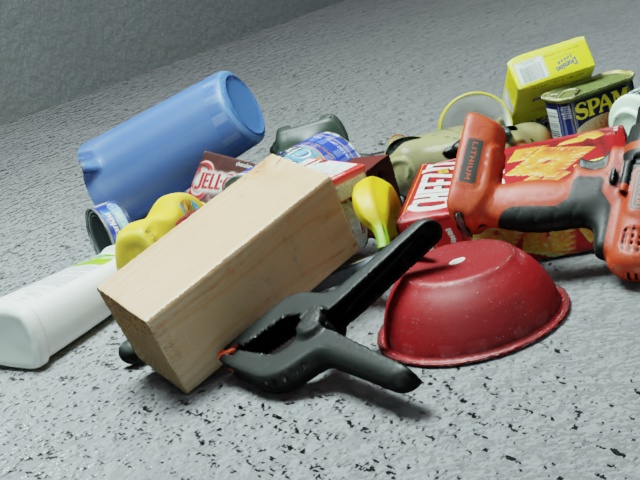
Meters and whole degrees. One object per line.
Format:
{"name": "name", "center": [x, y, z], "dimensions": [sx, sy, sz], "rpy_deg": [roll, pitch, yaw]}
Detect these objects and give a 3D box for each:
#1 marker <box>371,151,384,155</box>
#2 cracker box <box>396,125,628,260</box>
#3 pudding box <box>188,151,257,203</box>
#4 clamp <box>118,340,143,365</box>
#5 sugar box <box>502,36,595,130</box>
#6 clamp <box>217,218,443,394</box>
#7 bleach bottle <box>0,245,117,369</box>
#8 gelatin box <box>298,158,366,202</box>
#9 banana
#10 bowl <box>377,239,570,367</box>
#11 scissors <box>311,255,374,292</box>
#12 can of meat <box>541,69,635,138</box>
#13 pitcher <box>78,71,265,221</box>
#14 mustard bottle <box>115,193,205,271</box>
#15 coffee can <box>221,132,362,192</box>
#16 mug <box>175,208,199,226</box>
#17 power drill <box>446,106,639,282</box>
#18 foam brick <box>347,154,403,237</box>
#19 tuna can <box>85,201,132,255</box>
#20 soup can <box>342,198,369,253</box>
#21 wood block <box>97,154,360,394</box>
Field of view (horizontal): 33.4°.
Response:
{"name": "marker", "center": [0.123, -0.119, 1.417], "dimensions": [0.121, 0.020, 0.020], "rpy_deg": [-13, 18, 10]}
{"name": "cracker box", "center": [0.192, -0.040, 1.020], "dimensions": [0.214, 0.072, 0.164], "rpy_deg": [-10, 20, 19]}
{"name": "pudding box", "center": [-0.115, -0.055, 1.303], "dimensions": [0.114, 0.090, 0.039], "rpy_deg": [17, -5, 46]}
{"name": "clamp", "center": [-0.104, 0.062, 1.021], "dimensions": [0.171, 0.039, 0.120], "rpy_deg": [-11, 36, 7]}
{"name": "sugar box", "center": [0.268, -0.175, 1.278], "dimensions": [0.093, 0.048, 0.176], "rpy_deg": [-17, -18, 2]}
{"name": "clamp", "center": [0.008, 0.064, 0.851], "dimensions": [0.210, 0.036, 0.164], "rpy_deg": [-16, 38, 37]}
{"name": "bleach bottle", "center": [-0.246, 0.053, 1.153], "dimensions": [0.103, 0.068, 0.250], "rpy_deg": [0, 21, 37]}
{"name": "gelatin box", "center": [-0.007, -0.056, 1.091], "dimensions": [0.073, 0.030, 0.089], "rpy_deg": [-28, 26, -36]}
{"name": "banana", "center": [0.056, -0.027, 1.027], "dimensions": [0.037, 0.069, 0.197], "rpy_deg": [-6, 2, 9]}
{"name": "bowl", "center": [0.118, 0.042, 0.870], "dimensions": [0.162, 0.055, 0.162], "rpy_deg": [-15, 17, 4]}
{"name": "scissors", "center": [0.052, 0.021, 0.973], "dimensions": [0.202, 0.016, 0.096], "rpy_deg": [-22, 0, 45]}
{"name": "can of meat", "center": [0.306, -0.134, 1.189], "dimensions": [0.102, 0.084, 0.057], "rpy_deg": [-20, 18, -13]}
{"name": "pitcher", "center": [-0.193, -0.126, 1.454], "dimensions": [0.243, 0.145, 0.149], "rpy_deg": [-27, 24, 21]}
{"name": "mustard bottle", "center": [-0.159, 0.001, 1.174], "dimensions": [0.058, 0.096, 0.191], "rpy_deg": [-12, 18, 20]}
{"name": "coffee can", "center": [-0.027, -0.051, 1.203], "dimensions": [0.103, 0.103, 0.140], "rpy_deg": [3, 26, 46]}
{"name": "mug", "center": [-0.102, 0.013, 1.110], "dimensions": [0.093, 0.081, 0.117], "rpy_deg": [-4, 21, 34]}
{"name": "power drill", "center": [0.211, -0.063, 0.898], "dimensions": [0.188, 0.057, 0.184], "rpy_deg": [7, 69, 26]}
{"name": "foam brick", "center": [0.052, -0.047, 1.164], "dimensions": [0.051, 0.078, 0.052], "rpy_deg": [-2, 24, 36]}
{"name": "tuna can", "center": [-0.250, -0.003, 1.289], "dimensions": [0.033, 0.086, 0.086], "rpy_deg": [-23, 18, -27]}
{"name": "soup can", "center": [-0.007, 0.001, 1.083], "dimensions": [0.102, 0.068, 0.069], "rpy_deg": [-30, 22, -38]}
{"name": "wood block", "center": [-0.078, 0.026, 0.942], "dimensions": [0.205, 0.090, 0.091], "rpy_deg": [-39, 37, -22]}
